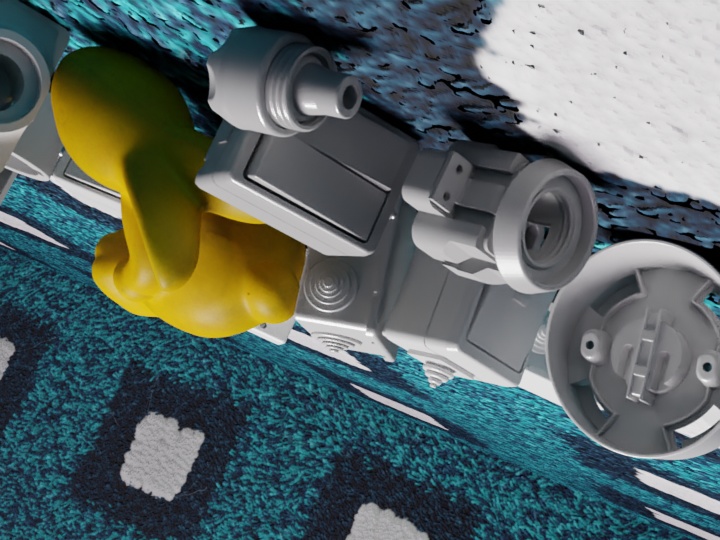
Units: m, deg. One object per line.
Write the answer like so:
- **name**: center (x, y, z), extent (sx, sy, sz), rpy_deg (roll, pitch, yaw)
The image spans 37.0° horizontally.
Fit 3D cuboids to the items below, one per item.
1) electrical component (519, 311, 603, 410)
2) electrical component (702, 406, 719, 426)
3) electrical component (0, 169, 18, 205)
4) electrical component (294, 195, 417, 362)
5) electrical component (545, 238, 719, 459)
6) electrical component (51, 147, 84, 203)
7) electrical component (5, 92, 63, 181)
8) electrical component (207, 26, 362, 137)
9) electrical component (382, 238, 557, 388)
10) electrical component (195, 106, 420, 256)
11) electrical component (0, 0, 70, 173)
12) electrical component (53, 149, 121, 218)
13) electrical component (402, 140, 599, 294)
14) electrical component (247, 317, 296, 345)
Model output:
- **electrical component**: center (0.134, 0.060, 0.771), extent (0.100, 0.048, 0.100), rpy_deg (25, 171, -5)
- **electrical component**: center (0.205, 0.062, 0.621), extent (0.079, 0.043, 0.077), rpy_deg (22, 170, 11)
- **electrical component**: center (-0.300, -0.085, 0.812), extent (0.079, 0.121, 0.063), rpy_deg (20, 167, 23)
- **electrical component**: center (0.000, 0.000, 0.621), extent (0.048, 0.099, 0.099), rpy_deg (9, 168, 11)
- **electrical component**: center (0.141, 0.041, 0.514), extent (0.099, 0.099, 0.064), rpy_deg (17, 175, 38)
- **electrical component**: center (-0.225, -0.083, 0.877), extent (0.079, 0.043, 0.077), rpy_deg (29, 169, -28)
- **electrical component**: center (-0.246, -0.111, 0.722), extent (0.108, 0.060, 0.108), rpy_deg (23, 171, 4)
- **electrical component**: center (-0.029, -0.075, 0.439), extent (0.062, 0.043, 0.043), rpy_deg (17, 168, 33)
- **electrical component**: center (0.062, 0.020, 0.576), extent (0.061, 0.096, 0.062), rpy_deg (9, 162, 45)
- **electrical component**: center (-0.018, -0.047, 0.509), extent (0.096, 0.061, 0.061), rpy_deg (28, 170, -23)
- **electrical component**: center (-0.244, -0.069, 0.565), extent (0.105, 0.186, 0.060), rpy_deg (29, 169, -29)
- **electrical component**: center (-0.159, -0.071, 0.726), extent (0.096, 0.061, 0.061), rpy_deg (22, 170, 11)
- **electrical component**: center (0.064, -0.022, 0.465), extent (0.057, 0.058, 0.078), rpy_deg (18, 169, 48)
- **electrical component**: center (-0.068, 0.016, 0.920), extent (0.047, 0.083, 0.076), rpy_deg (25, 170, -7)
